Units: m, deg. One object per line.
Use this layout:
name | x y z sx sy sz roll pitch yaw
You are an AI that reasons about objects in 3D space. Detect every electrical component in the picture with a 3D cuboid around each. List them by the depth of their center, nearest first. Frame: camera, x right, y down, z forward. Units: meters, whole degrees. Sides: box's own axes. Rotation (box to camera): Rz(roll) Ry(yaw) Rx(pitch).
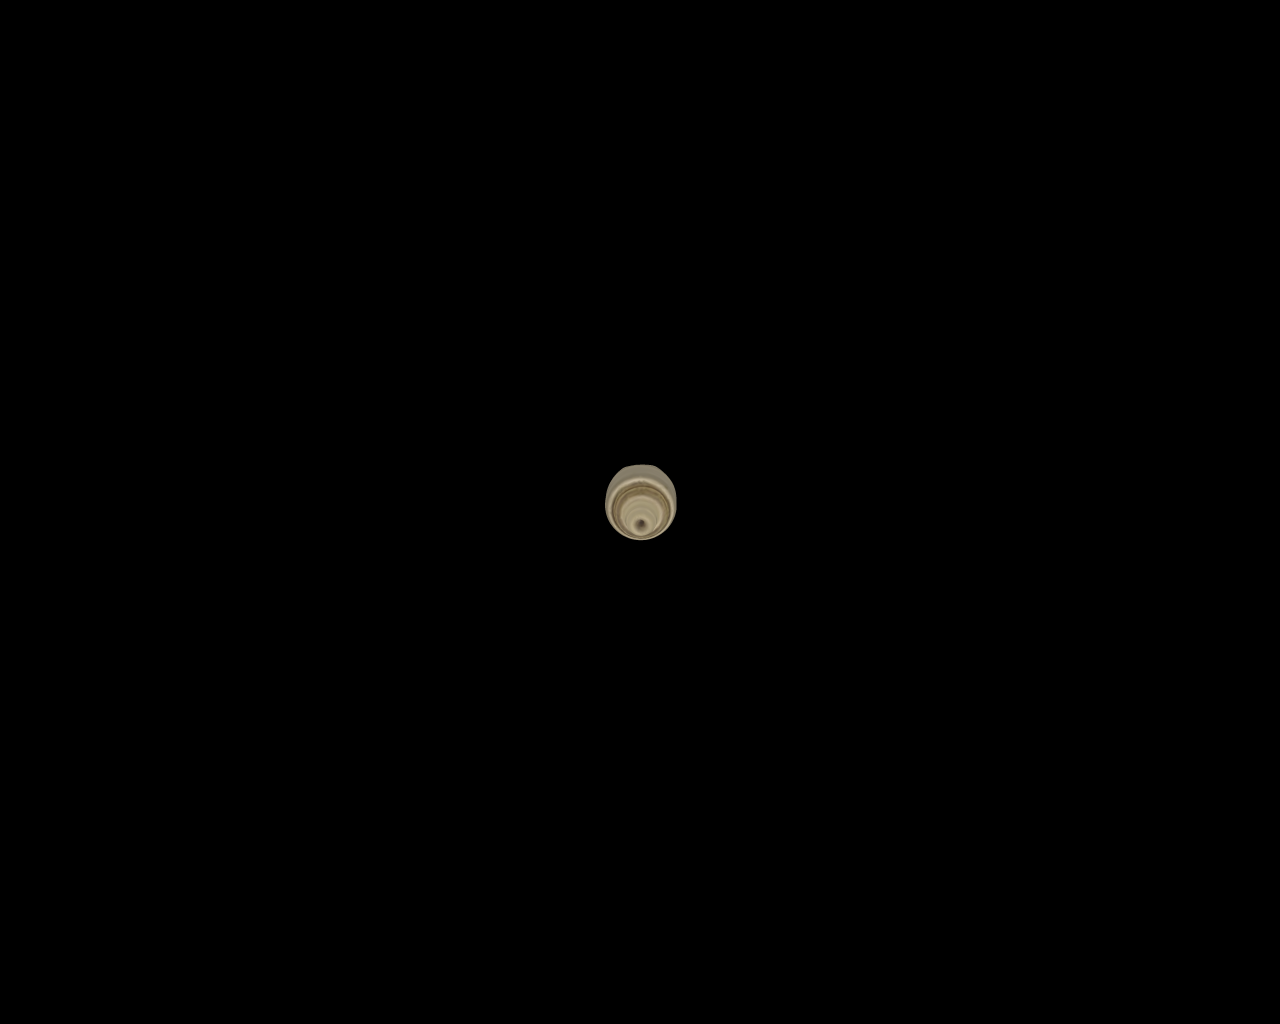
electrical component | 0.001 -0.003 0.650 0.043 0.043 0.062 0 20 0
